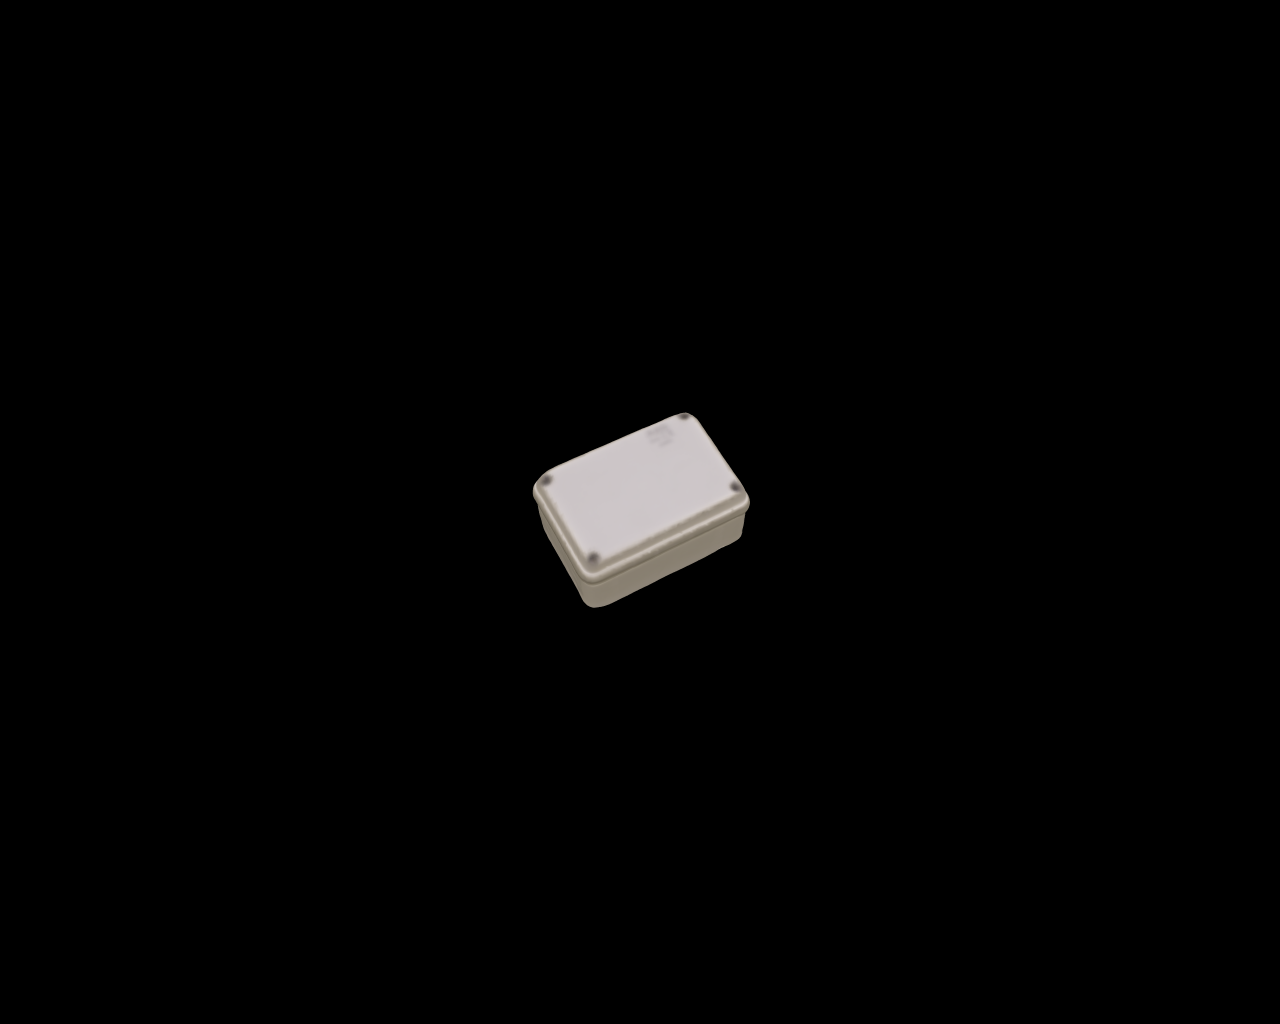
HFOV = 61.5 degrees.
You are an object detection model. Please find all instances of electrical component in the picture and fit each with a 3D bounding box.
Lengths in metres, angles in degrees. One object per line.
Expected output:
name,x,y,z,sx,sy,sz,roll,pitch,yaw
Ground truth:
electrical component,0.001,-0.003,0.650,0.113,0.078,0.057,-25,-27,-14
